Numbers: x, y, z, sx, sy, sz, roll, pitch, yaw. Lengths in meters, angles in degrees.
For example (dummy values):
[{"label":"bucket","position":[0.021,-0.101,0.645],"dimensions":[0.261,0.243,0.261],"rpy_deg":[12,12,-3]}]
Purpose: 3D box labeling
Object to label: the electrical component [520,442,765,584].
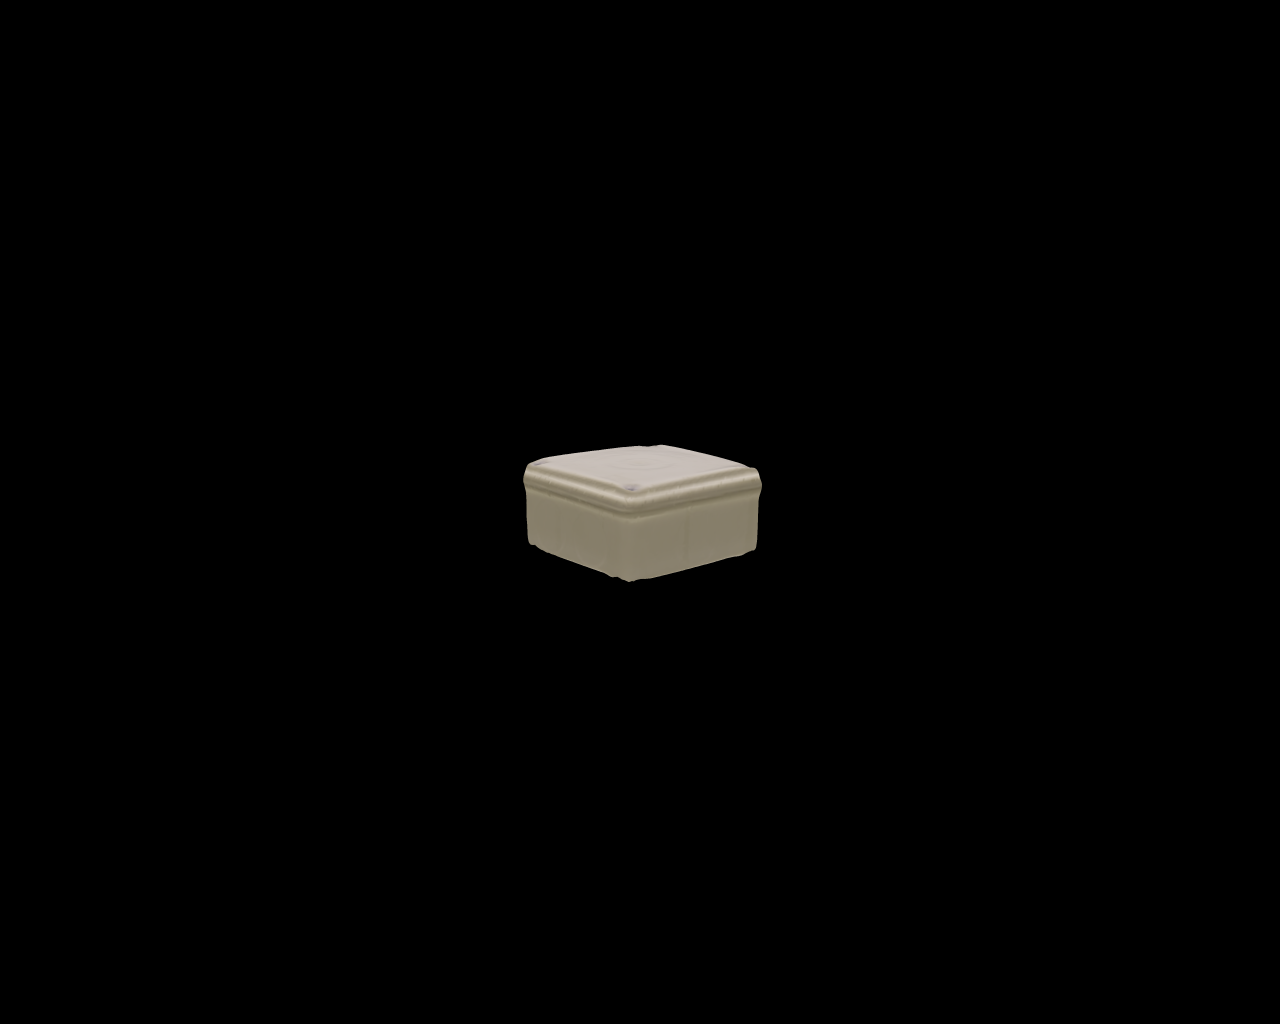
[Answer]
[{"label":"electrical component","position":[0.001,-0.003,0.650],"dimensions":[0.109,0.056,0.109],"rpy_deg":[-11,18,-37]}]
